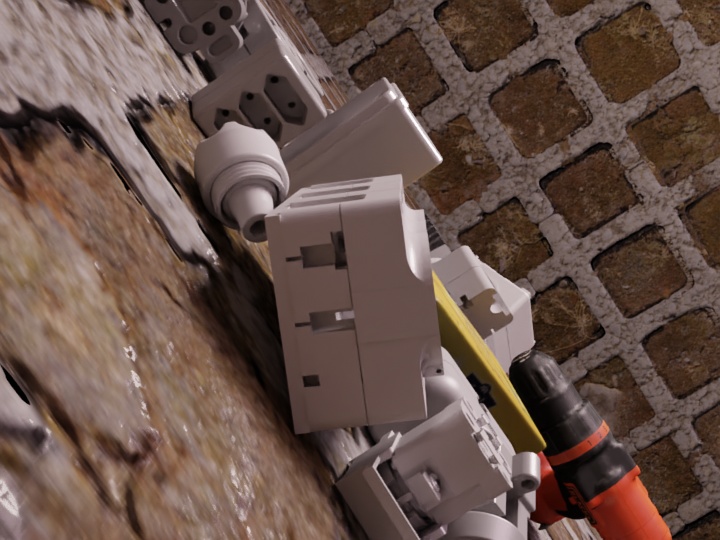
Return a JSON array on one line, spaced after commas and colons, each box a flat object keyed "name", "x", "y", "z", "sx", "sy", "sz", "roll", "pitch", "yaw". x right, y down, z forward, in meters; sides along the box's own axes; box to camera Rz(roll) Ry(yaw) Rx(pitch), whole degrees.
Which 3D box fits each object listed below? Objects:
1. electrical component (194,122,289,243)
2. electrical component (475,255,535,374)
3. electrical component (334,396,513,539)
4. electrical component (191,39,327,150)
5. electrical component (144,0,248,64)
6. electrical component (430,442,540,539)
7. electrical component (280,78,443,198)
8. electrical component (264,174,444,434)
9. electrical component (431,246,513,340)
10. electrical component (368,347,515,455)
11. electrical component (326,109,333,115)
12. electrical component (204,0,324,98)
[{"name": "electrical component", "x": -0.055, "y": -0.039, "z": 0.515, "sx": 0.043, "sy": 0.043, "sz": 0.062, "roll": 51, "pitch": 11, "yaw": -44}, {"name": "electrical component", "x": 0.101, "y": 0.048, "z": 0.886, "sx": 0.062, "sy": 0.061, "sz": 0.096, "roll": 37, "pitch": -20, "yaw": 31}, {"name": "electrical component", "x": 0.029, "y": 0.086, "z": 0.453, "sx": 0.042, "sy": 0.064, "sz": 0.081, "roll": 57, "pitch": 7, "yaw": 2}, {"name": "electrical component", "x": -0.064, "y": -0.106, "z": 0.660, "sx": 0.047, "sy": 0.066, "sz": 0.076, "roll": 54, "pitch": 8, "yaw": -28}, {"name": "electrical component", "x": -0.108, "y": -0.179, "z": 0.723, "sx": 0.078, "sy": 0.058, "sz": 0.057, "roll": 56, "pitch": 10, "yaw": -11}, {"name": "electrical component", "x": 0.055, "y": 0.119, "z": 0.511, "sx": 0.048, "sy": 0.066, "sz": 0.055, "roll": 53, "pitch": 27, "yaw": -26}, {"name": "electrical component", "x": -0.008, "y": -0.069, "z": 0.698, "sx": 0.056, "sy": 0.109, "sz": 0.108, "roll": 54, "pitch": 7, "yaw": -12}, {"name": "electrical component", "x": 0.002, "y": 0.008, "z": 0.491, "sx": 0.150, "sy": 0.062, "sz": 0.089, "roll": -74, "pitch": 157, "yaw": -81}, {"name": "electrical component", "x": 0.058, "y": 0.030, "z": 0.800, "sx": 0.050, "sy": 0.089, "sz": 0.055, "roll": 50, "pitch": 10, "yaw": -46}, {"name": "electrical component", "x": 0.046, "y": 0.094, "z": 0.574, "sx": 0.095, "sy": 0.054, "sz": 0.059, "roll": 55, "pitch": 7, "yaw": -16}, {"name": "electrical component", "x": -0.023, "y": -0.082, "z": 0.895, "sx": 0.059, "sy": 0.054, "sz": 0.095, "roll": 52, "pitch": 8, "yaw": -35}, {"name": "electrical component", "x": -0.076, "y": -0.149, "z": 0.799, "sx": 0.053, "sy": 0.059, "sz": 0.095, "roll": 60, "pitch": 7, "yaw": 25}]
